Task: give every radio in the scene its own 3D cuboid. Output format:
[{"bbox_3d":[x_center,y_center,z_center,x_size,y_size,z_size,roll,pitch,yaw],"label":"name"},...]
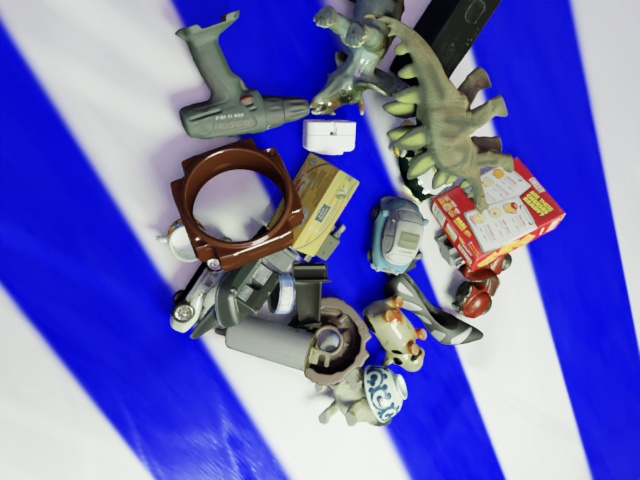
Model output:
[{"bbox_3d":[0.235,-0.389,0.982,0.073,0.131,0.229,29,97,-23],"label":"radio"}]

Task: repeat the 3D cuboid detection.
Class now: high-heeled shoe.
[{"bbox_3d":[0.257,0.144,1.181,0.249,0.086,0.145,10,122,-4],"label":"high-heeled shoe"}]

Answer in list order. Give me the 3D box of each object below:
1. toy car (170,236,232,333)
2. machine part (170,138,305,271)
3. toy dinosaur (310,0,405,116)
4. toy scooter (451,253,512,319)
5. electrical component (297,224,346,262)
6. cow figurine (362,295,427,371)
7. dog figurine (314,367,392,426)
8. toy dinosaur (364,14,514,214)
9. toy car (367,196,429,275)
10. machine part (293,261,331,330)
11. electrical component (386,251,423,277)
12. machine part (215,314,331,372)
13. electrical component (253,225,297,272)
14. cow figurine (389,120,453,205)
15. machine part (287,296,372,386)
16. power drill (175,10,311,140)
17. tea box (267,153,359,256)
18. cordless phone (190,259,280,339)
[{"bbox_3d":[-0.224,0.082,1.022,0.056,0.074,0.201,32,96,-21],"label":"toy car"},{"bbox_3d":[-0.143,-0.064,0.938,0.201,0.087,0.201,-21,73,-10],"label":"machine part"},{"bbox_3d":[0.092,-0.409,0.938,0.192,0.131,0.404,14,92,-60],"label":"toy dinosaur"},{"bbox_3d":[0.343,0.099,1.190,0.135,0.075,0.183,0,121,-41],"label":"toy scooter"},{"bbox_3d":[-0.003,-0.002,1.085,0.078,0.045,0.102,22,104,-52],"label":"electrical component"},{"bbox_3d":[0.161,0.212,1.164,0.194,0.127,0.085,53,54,-20],"label":"cow figurine"},{"bbox_3d":[0.092,0.337,1.216,0.190,0.121,0.172,13,81,-49],"label":"dog figurine"},{"bbox_3d":[0.218,-0.208,0.941,0.199,0.105,0.470,-24,129,8],"label":"toy dinosaur"},{"bbox_3d":[0.159,-0.008,1.090,0.109,0.103,0.161,14,89,-15],"label":"toy car"},{"bbox_3d":[-0.020,0.112,1.086,0.084,0.039,0.139,3,79,-1],"label":"machine part"},{"bbox_3d":[0.179,0.039,1.168,0.094,0.021,0.063,-27,113,-8],"label":"electrical component"},{"bbox_3d":[-0.096,0.199,1.060,0.243,0.079,0.079,14,106,13],"label":"machine part"},{"bbox_3d":[-0.083,0.022,1.024,0.074,0.119,0.048,39,93,-28],"label":"electrical component"},{"bbox_3d":[0.190,-0.155,1.084,0.098,0.068,0.167,-37,114,3],"label":"cow figurine"},{"bbox_3d":[0.018,0.207,1.115,0.179,0.056,0.179,0,83,3],"label":"machine part"},{"bbox_3d":[-0.144,-0.283,0.930,0.232,0.086,0.207,-20,120,-9],"label":"power drill"},{"bbox_3d":[-0.015,-0.067,1.019,0.068,0.098,0.169,25,101,-49],"label":"tea box"},{"bbox_3d":[-0.175,0.118,1.037,0.088,0.146,0.184,42,129,-9],"label":"cordless phone"}]
